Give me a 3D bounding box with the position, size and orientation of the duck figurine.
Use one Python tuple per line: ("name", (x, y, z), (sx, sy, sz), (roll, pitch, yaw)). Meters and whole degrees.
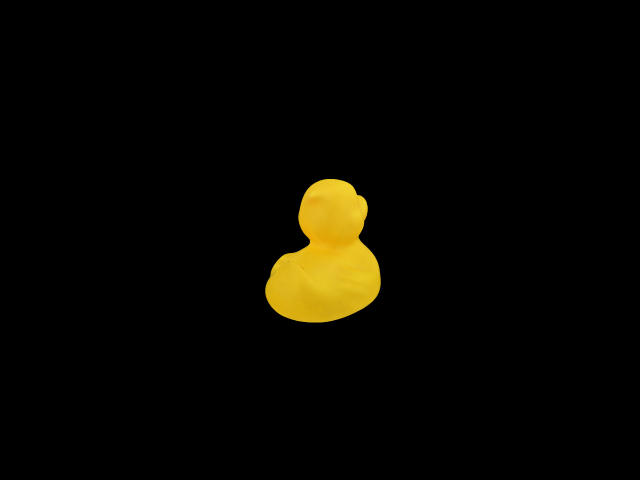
("duck figurine", (0.004, 0.001, 0.400), (0.077, 0.086, 0.105), (13, 26, 29))
